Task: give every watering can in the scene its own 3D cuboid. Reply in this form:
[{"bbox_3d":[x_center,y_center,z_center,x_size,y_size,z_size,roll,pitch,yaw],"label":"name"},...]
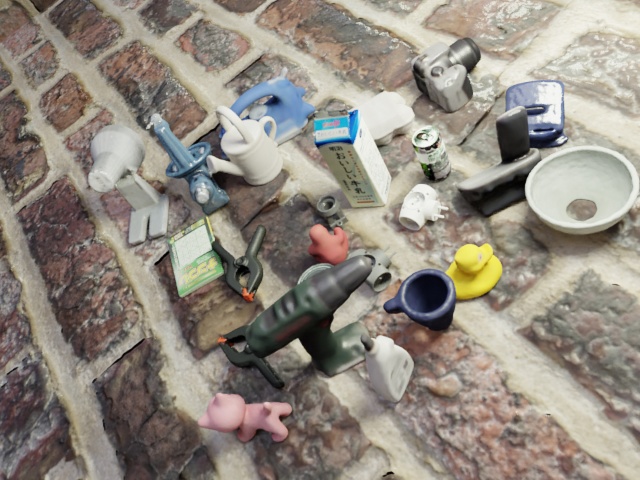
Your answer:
[{"bbox_3d":[-0.170,-0.210,1.255,0.100,0.195,0.173,11,63,32],"label":"watering can"}]

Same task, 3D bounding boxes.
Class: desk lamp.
[{"bbox_3d":[-0.446,-0.133,1.324,0.117,0.214,0.203,-20,50,13],"label":"desk lamp"}]

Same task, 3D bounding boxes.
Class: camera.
[{"bbox_3d":[0.276,-0.366,1.207,0.137,0.101,0.142,-35,49,-1],"label":"camera"}]

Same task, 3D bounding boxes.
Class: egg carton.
[{"bbox_3d":[0.122,-0.251,1.222,0.150,0.070,0.107,-29,49,5],"label":"egg carton"}]

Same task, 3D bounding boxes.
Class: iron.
[{"bbox_3d":[-0.149,-0.293,1.340,0.258,0.142,0.118,-29,49,5],"label":"iron"}]

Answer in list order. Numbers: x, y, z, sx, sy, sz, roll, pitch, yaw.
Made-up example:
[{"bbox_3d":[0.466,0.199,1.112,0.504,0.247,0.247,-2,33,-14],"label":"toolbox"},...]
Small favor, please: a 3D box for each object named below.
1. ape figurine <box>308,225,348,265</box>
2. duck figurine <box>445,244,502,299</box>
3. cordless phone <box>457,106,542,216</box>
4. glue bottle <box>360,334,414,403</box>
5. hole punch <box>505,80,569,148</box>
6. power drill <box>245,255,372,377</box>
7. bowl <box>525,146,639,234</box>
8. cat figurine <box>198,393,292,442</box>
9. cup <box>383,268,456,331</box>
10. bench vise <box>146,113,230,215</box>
[{"bbox_3d":[0.010,0.004,1.078,0.077,0.092,0.076,-21,50,12],"label":"ape figurine"},{"bbox_3d":[0.242,0.044,0.937,0.104,0.086,0.077,-29,49,5],"label":"duck figurine"},{"bbox_3d":[0.299,-0.142,0.977,0.147,0.186,0.094,-29,49,5],"label":"cordless phone"},{"bbox_3d":[0.093,0.180,0.855,0.037,0.174,0.078,13,64,33],"label":"glue bottle"},{"bbox_3d":[0.398,-0.231,1.055,0.108,0.091,0.101,-1,57,26],"label":"hole punch"},{"bbox_3d":[0.007,0.131,0.910,0.229,0.209,0.075,-29,49,5],"label":"power drill"},{"bbox_3d":[0.426,-0.069,0.934,0.167,0.075,0.167,-13,52,18],"label":"bowl"},{"bbox_3d":[-0.126,0.281,0.928,0.127,0.118,0.067,-11,53,20],"label":"cat figurine"},{"bbox_3d":[0.168,0.110,0.920,0.117,0.095,0.091,-18,51,14],"label":"cup"},{"bbox_3d":[-0.286,-0.176,1.271,0.121,0.220,0.206,-45,49,-9],"label":"bench vise"}]
